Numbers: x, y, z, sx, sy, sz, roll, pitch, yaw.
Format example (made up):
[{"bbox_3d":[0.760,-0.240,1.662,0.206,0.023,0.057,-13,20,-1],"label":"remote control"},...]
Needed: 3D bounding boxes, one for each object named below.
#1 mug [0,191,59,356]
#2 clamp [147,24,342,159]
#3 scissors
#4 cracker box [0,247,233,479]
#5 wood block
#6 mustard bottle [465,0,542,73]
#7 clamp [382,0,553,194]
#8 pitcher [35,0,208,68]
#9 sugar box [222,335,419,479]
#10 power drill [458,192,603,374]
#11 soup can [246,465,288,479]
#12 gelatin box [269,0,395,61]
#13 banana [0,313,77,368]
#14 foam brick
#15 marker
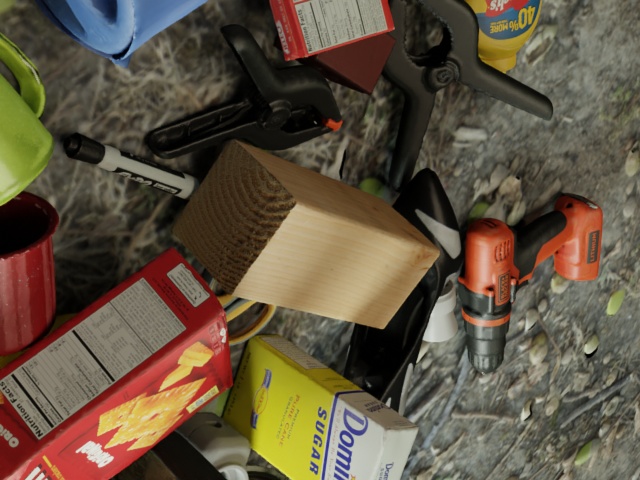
[{"bbox_3d":[-0.222,0.028,0.692,0.117,0.093,0.081,-44,145,-51],"label":"mug"},{"bbox_3d":[-0.041,-0.112,0.818,0.171,0.039,0.120,-9,149,-44],"label":"clamp"},{"bbox_3d":[-0.117,0.075,0.880,0.201,0.016,0.096,-25,125,-33],"label":"scissors"},{"bbox_3d":[-0.163,0.121,0.759,0.213,0.072,0.164,-38,162,-19],"label":"cracker box"},{"bbox_3d":[-0.006,0.000,0.872,0.205,0.090,0.091,17,113,-52],"label":"wood block"},{"bbox_3d":[0.157,-0.228,0.956,0.096,0.058,0.192,-23,126,-28],"label":"mustard bottle"},{"bbox_3d":[0.097,-0.142,0.939,0.164,0.036,0.210,-33,125,7],"label":"clamp"},{"bbox_3d":[-0.074,-0.234,0.676,0.242,0.149,0.145,-39,94,-28],"label":"pitcher"},{"bbox_3d":[-0.005,0.159,0.913,0.048,0.176,0.093,6,107,-46],"label":"sugar box"},{"bbox_3d":[0.229,0.040,1.169,0.187,0.057,0.184,-25,127,-33],"label":"power drill"},{"bbox_3d":[-0.064,0.272,0.997,0.068,0.069,0.102,-13,120,-40],"label":"soup can"},{"bbox_3d":[0.005,-0.178,0.784,0.089,0.030,0.073,-23,103,-30],"label":"gelatin box"},{"bbox_3d":[-0.216,0.096,0.778,0.197,0.037,0.070,-21,123,-36],"label":"banana"},{"bbox_3d":[0.013,-0.158,0.855,0.078,0.053,0.051,23,94,-47],"label":"foam brick"},{"bbox_3d":[-0.138,-0.054,0.788,0.120,0.020,0.020,20,96,-48],"label":"marker"}]
